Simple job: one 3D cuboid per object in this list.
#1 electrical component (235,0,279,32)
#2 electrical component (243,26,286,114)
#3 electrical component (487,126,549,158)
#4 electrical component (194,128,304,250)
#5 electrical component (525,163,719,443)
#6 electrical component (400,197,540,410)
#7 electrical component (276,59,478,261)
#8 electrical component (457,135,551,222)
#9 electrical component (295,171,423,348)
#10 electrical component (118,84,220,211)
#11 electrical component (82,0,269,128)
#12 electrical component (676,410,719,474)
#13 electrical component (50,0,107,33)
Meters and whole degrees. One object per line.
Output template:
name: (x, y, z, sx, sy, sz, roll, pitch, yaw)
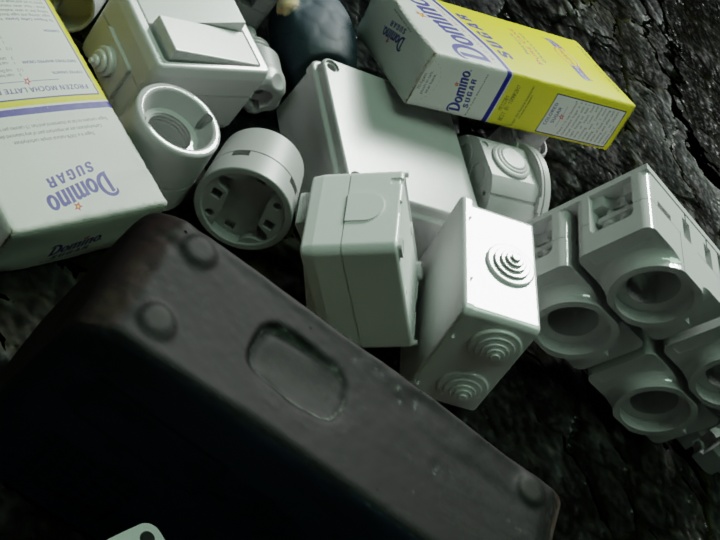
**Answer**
electrical component: (-0.104, -0.234, 0.716, 0.089, 0.062, 0.150, 17, 47, -31)
electrical component: (-0.068, -0.130, 0.683, 0.035, 0.035, 0.061, 14, 47, -34)
electrical component: (0.117, -0.090, 0.792, 0.043, 0.062, 0.043, 24, 44, -26)
electrical component: (-0.060, -0.047, 0.604, 0.055, 0.055, 0.047, 34, 37, -15)
electrical component: (0.185, 0.032, 0.683, 0.186, 0.105, 0.060, 41, 39, -30)
electrical component: (0.063, 0.022, 0.622, 0.048, 0.099, 0.099, 17, 46, -14)
electrical component: (0.011, -0.065, 0.680, 0.109, 0.056, 0.108, 14, 49, -34)
electrical component: (0.085, -0.049, 0.716, 0.051, 0.080, 0.080, 10, 51, -31)
electrical component: (0.000, 0.000, 0.599, 0.061, 0.096, 0.061, -2, 46, 9)
electrical component: (-0.108, -0.067, 0.582, 0.055, 0.047, 0.055, 24, 44, -25)
electrical component: (-0.109, -0.124, 0.618, 0.096, 0.061, 0.061, -7, 63, -45)
electrical component: (0.262, 0.104, 0.762, 0.078, 0.057, 0.058, 50, 39, 4)
electrical component: (-0.177, -0.186, 0.622, 0.079, 0.044, 0.077, 32, 41, -17)
